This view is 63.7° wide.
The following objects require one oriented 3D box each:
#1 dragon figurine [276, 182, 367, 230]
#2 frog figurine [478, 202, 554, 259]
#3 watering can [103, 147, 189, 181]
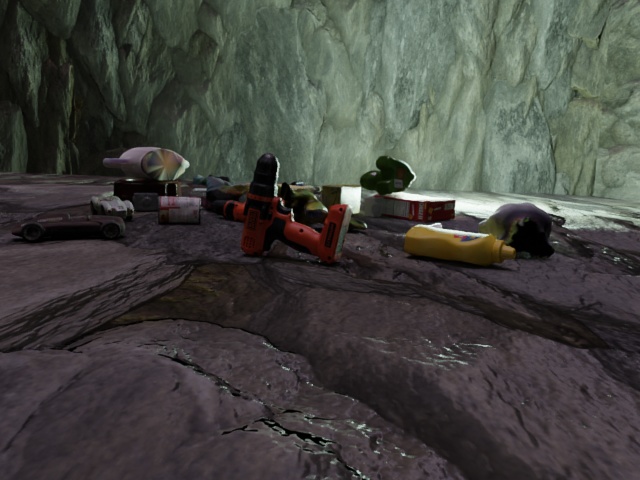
[{"bbox_3d":[0.004,-0.062,1.227,0.242,0.122,0.412,7,7,-30],"label":"dragon figurine"},{"bbox_3d":[0.393,-0.031,1.063,0.137,0.121,0.162,-16,20,2],"label":"frog figurine"},{"bbox_3d":[-0.526,-0.252,1.696,0.225,0.103,0.349,10,12,38],"label":"watering can"}]
